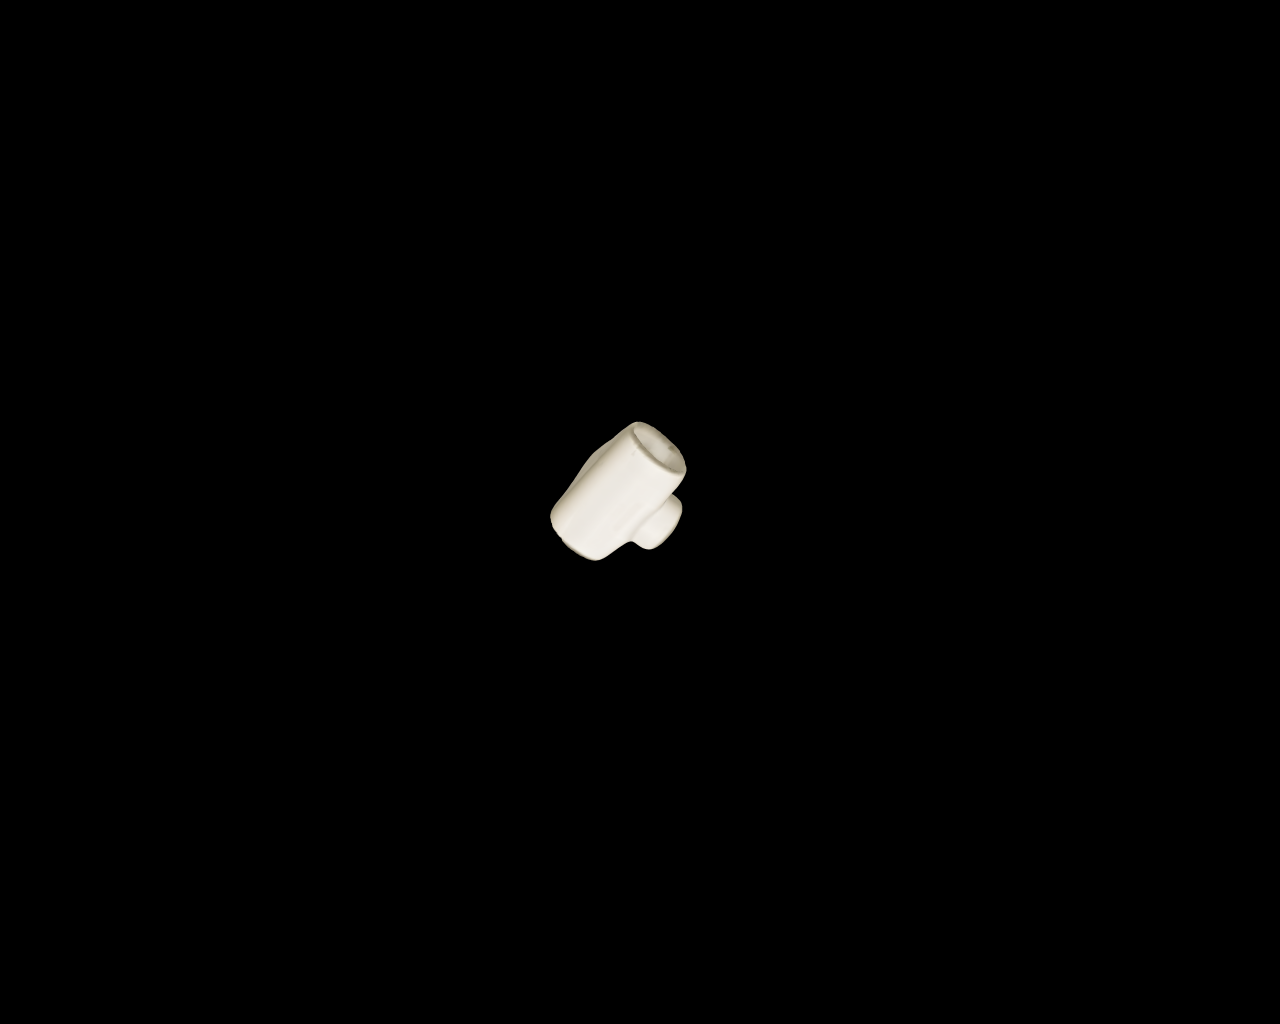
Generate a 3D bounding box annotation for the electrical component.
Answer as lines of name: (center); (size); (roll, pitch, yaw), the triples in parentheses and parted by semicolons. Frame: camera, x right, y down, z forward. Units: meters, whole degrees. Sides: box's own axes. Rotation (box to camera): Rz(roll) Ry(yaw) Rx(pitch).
electrical component: (0.001, -0.003, 0.650); (0.079, 0.077, 0.043); (36, 24, -18)
